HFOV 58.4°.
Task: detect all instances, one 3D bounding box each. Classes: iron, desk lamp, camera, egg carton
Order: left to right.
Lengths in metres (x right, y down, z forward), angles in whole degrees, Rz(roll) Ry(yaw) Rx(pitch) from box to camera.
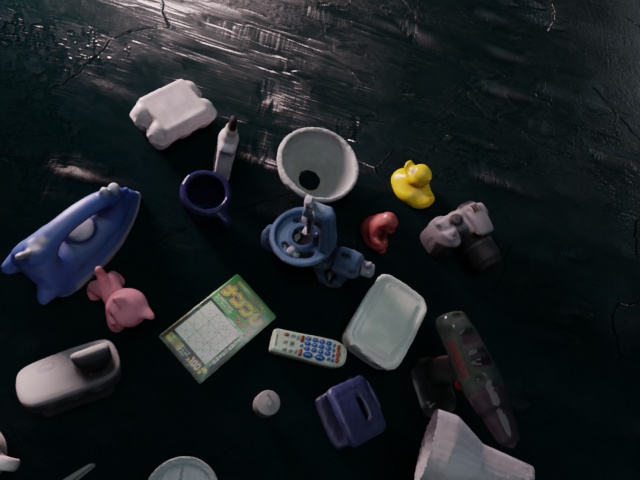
[{"bbox_3d":[-0.392,-0.024,0.941,0.118,0.141,0.259,39,62,2],"label":"iron"},{"bbox_3d":[-0.283,-0.245,1.111,0.150,0.069,0.107,-38,82,-27],"label":"egg carton"},{"bbox_3d":[0.231,0.369,0.928,0.203,0.213,0.118,25,63,-5],"label":"desk lamp"},{"bbox_3d":[0.304,0.000,1.172,0.143,0.100,0.137,-23,76,-24],"label":"camera"}]

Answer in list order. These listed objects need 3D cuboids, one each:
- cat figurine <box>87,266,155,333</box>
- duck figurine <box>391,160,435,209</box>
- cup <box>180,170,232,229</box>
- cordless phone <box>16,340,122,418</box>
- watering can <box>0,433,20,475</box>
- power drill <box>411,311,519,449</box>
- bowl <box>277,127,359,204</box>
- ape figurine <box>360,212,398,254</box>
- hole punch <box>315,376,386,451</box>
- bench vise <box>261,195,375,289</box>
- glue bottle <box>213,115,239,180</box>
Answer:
[{"bbox_3d":[-0.324,0.096,0.925,0.067,0.117,0.128,-35,81,-27],"label":"cat figurine"},{"bbox_3d":[0.206,-0.121,1.202,0.078,0.086,0.104,-38,82,-27],"label":"duck figurine"},{"bbox_3d":[-0.202,-0.057,1.041,0.092,0.095,0.117,-35,81,-27],"label":"cup"},{"bbox_3d":[-0.368,0.188,0.833,0.148,0.185,0.094,-22,75,-24],"label":"cordless phone"},{"bbox_3d":[-0.492,0.284,0.748,0.173,0.194,0.101,-8,70,-20],"label":"watering can"},{"bbox_3d":[0.241,0.247,0.986,0.076,0.208,0.229,-10,71,-21],"label":"power drill"},{"bbox_3d":[-0.011,-0.138,1.147,0.168,0.074,0.167,7,66,-15],"label":"bowl"},{"bbox_3d":[0.124,-0.024,1.131,0.076,0.092,0.078,45,63,5],"label":"ape figurine"},{"bbox_3d":[0.058,0.290,0.976,0.101,0.091,0.108,-20,75,-24],"label":"hole punch"},{"bbox_3d":[0.010,-0.007,1.016,0.208,0.219,0.121,10,65,-13],"label":"bench vise"},{"bbox_3d":[-0.171,-0.175,1.058,0.037,0.173,0.078,8,65,-14],"label":"glue bottle"}]
